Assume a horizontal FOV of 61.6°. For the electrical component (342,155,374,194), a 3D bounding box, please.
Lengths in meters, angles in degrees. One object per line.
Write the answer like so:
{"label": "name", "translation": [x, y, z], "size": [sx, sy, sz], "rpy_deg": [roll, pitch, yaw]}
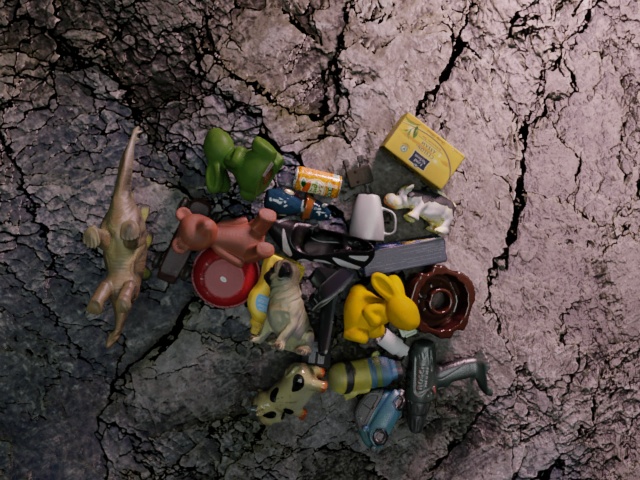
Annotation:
{"label": "electrical component", "translation": [0.089, -0.147, 1.251], "size": [0.063, 0.021, 0.094], "rpy_deg": [-18, 99, -4]}

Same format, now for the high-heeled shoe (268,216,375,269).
{"label": "high-heeled shoe", "translation": [-0.002, -0.004, 1.189], "size": [0.249, 0.145, 0.086], "rpy_deg": [28, 61, -13]}

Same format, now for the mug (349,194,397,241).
{"label": "mug", "translation": [0.120, -0.051, 1.232], "size": [0.110, 0.081, 0.107], "rpy_deg": [1, 91, 20]}

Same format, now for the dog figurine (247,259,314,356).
{"label": "dog figurine", "translation": [-0.058, 0.150, 1.192], "size": [0.121, 0.172, 0.190], "rpy_deg": [10, 78, 29]}

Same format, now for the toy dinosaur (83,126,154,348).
{"label": "toy dinosaur", "translation": [-0.412, -0.006, 1.125], "size": [0.105, 0.198, 0.470], "rpy_deg": [8, 96, -6]}

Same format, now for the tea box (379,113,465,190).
{"label": "tea box", "translation": [0.234, -0.202, 1.237], "size": [0.169, 0.068, 0.098], "rpy_deg": [34, 92, -10]}

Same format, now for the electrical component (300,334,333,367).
{"label": "electrical component", "translation": [-0.012, 0.278, 1.279], "size": [0.075, 0.048, 0.119], "rpy_deg": [10, 94, -6]}

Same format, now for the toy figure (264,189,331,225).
{"label": "toy figure", "translation": [-0.049, -0.080, 1.226], "size": [0.154, 0.064, 0.058], "rpy_deg": [12, 60, -15]}

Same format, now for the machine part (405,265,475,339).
{"label": "machine part", "translation": [0.279, 0.144, 1.273], "size": [0.179, 0.056, 0.179], "rpy_deg": [0, 91, -17]}

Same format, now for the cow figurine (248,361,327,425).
{"label": "cow figurine", "translation": [-0.083, 0.360, 1.246], "size": [0.127, 0.085, 0.195], "rpy_deg": [28, 115, -15]}

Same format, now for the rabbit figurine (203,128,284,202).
{"label": "rabbit figurine", "translation": [-0.188, -0.171, 1.191], "size": [0.170, 0.121, 0.159], "rpy_deg": [33, 100, 9]}

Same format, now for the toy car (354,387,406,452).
{"label": "toy car", "translation": [0.135, 0.414, 1.285], "size": [0.103, 0.109, 0.161], "rpy_deg": [28, 85, 11]}

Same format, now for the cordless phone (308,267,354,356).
{"label": "cordless phone", "translation": [0.017, 0.160, 1.195], "size": [0.089, 0.146, 0.184], "rpy_deg": [9, 72, -10]}

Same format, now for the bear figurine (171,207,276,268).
{"label": "bear figurine", "translation": [-0.208, -0.016, 1.152], "size": [0.196, 0.132, 0.120], "rpy_deg": [18, 61, -27]}

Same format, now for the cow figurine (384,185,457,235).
{"label": "cow figurine", "translation": [0.235, -0.085, 1.251], "size": [0.167, 0.068, 0.098], "rpy_deg": [27, 88, -12]}

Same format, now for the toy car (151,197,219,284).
{"label": "toy car", "translation": [-0.306, 0.000, 1.211], "size": [0.089, 0.053, 0.202], "rpy_deg": [25, 90, -19]}

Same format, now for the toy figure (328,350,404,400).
{"label": "toy figure", "translation": [0.107, 0.314, 1.275], "size": [0.180, 0.082, 0.089], "rpy_deg": [-9, 130, -2]}

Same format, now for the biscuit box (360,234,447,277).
{"label": "biscuit box", "translation": [0.191, 0.035, 1.265], "size": [0.203, 0.059, 0.062], "rpy_deg": [-10, 99, -5]}

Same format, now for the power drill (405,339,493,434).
{"label": "power drill", "translation": [0.309, 0.352, 1.312], "size": [0.207, 0.086, 0.231], "rpy_deg": [-5, 95, 2]}

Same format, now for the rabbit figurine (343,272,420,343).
{"label": "rabbit figurine", "translation": [0.150, 0.157, 1.223], "size": [0.122, 0.173, 0.162], "rpy_deg": [13, 80, -49]}
